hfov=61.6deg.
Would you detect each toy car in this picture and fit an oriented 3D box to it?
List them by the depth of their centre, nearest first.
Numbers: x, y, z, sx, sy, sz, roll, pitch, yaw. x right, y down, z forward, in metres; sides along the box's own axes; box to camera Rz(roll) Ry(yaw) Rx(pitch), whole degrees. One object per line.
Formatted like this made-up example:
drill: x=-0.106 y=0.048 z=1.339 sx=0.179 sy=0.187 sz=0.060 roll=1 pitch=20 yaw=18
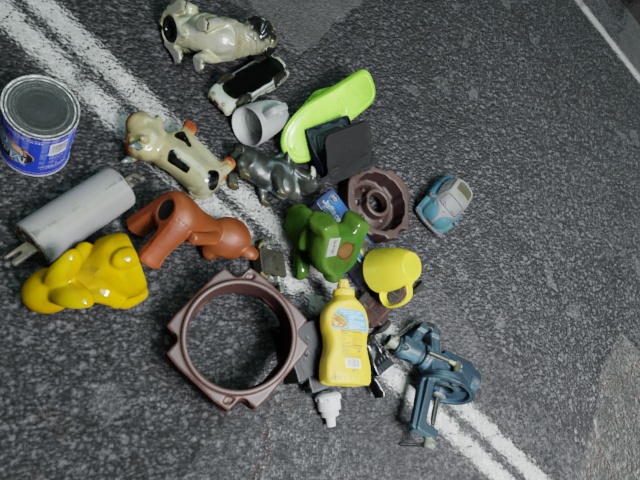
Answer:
toy car: x=-0.143 y=-0.323 z=1.102 sx=0.073 sy=0.056 sz=0.202 roll=47 pitch=54 yaw=-2
toy car: x=0.152 y=0.111 z=1.138 sx=0.202 sy=0.053 sz=0.089 roll=-39 pitch=93 yaw=-34
toy car: x=0.310 y=-0.093 z=1.276 sx=0.109 sy=0.103 sz=0.162 roll=49 pitch=57 yaw=-9

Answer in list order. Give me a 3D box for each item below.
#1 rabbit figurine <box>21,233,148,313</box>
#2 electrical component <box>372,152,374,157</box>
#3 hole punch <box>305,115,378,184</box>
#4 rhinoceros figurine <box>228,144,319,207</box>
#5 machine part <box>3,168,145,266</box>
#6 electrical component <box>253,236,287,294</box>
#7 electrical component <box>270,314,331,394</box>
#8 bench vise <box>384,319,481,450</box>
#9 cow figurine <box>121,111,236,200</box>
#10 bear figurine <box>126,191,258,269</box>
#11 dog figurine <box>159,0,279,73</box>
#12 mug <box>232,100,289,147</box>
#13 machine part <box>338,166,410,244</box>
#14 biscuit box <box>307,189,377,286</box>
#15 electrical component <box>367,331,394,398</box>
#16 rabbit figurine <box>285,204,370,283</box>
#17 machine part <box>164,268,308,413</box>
rabbit figurine: x=-0.351 y=0.065 z=0.794 sx=0.173 sy=0.162 sz=0.121 roll=-17 pitch=95 yaw=-17
electrical component: x=0.089 y=-0.178 z=1.189 sx=0.094 sy=0.063 sz=0.021 roll=-27 pitch=89 yaw=-36
hole punch: x=0.039 y=-0.188 z=1.098 sx=0.142 sy=0.092 sz=0.115 roll=-25 pitch=127 yaw=-25
rhinoceros figurine: x=-0.092 y=-0.127 z=1.058 sx=0.190 sy=0.073 sz=0.112 roll=18 pitch=59 yaw=-26
machine part: x=-0.380 y=-0.041 z=0.842 sx=0.079 sy=0.079 sz=0.243 roll=50 pitch=55 yaw=-8
electrical component: x=-0.093 y=0.045 z=0.998 sx=0.078 sy=0.045 sz=0.102 roll=17 pitch=57 yaw=-40
electrical component: x=-0.017 y=0.211 z=0.993 sx=0.115 sy=0.058 sz=0.134 roll=-14 pitch=81 yaw=-33
bench vise: x=0.218 y=0.290 z=1.075 sx=0.223 sy=0.129 sz=0.240 roll=34 pitch=52 yaw=-18
cow figurine: x=-0.261 y=-0.149 z=0.953 sx=0.195 sy=0.085 sz=0.127 roll=42 pitch=50 yaw=-14
bear figurine: x=-0.210 y=-0.005 z=0.927 sx=0.195 sy=0.132 sz=0.120 roll=35 pitch=17 yaw=-54
dog figurine: x=-0.198 y=-0.411 z=1.064 sx=0.172 sy=0.121 sz=0.190 roll=44 pitch=43 yaw=19
mug: x=-0.106 y=-0.246 z=1.071 sx=0.080 sy=0.109 sz=0.107 roll=56 pitch=42 yaw=-5
machine part: x=0.118 y=-0.077 z=1.179 sx=0.179 sy=0.056 sz=0.179 roll=10 pitch=69 yaw=-28
biscuit box: x=0.051 y=-0.005 z=1.107 sx=0.059 sy=0.063 sz=0.202 roll=-41 pitch=98 yaw=-35
electrical component: x=0.102 y=0.243 z=1.045 sx=0.048 sy=0.075 sz=0.119 roll=-29 pitch=86 yaw=-35
rabbit figurine: x=-0.002 y=-0.003 z=1.033 sx=0.121 sy=0.170 sz=0.158 roll=-15 pitch=123 yaw=-33
machine part: x=-0.136 y=0.162 z=0.885 sx=0.201 sy=0.087 sz=0.201 roll=42 pitch=67 yaw=2
